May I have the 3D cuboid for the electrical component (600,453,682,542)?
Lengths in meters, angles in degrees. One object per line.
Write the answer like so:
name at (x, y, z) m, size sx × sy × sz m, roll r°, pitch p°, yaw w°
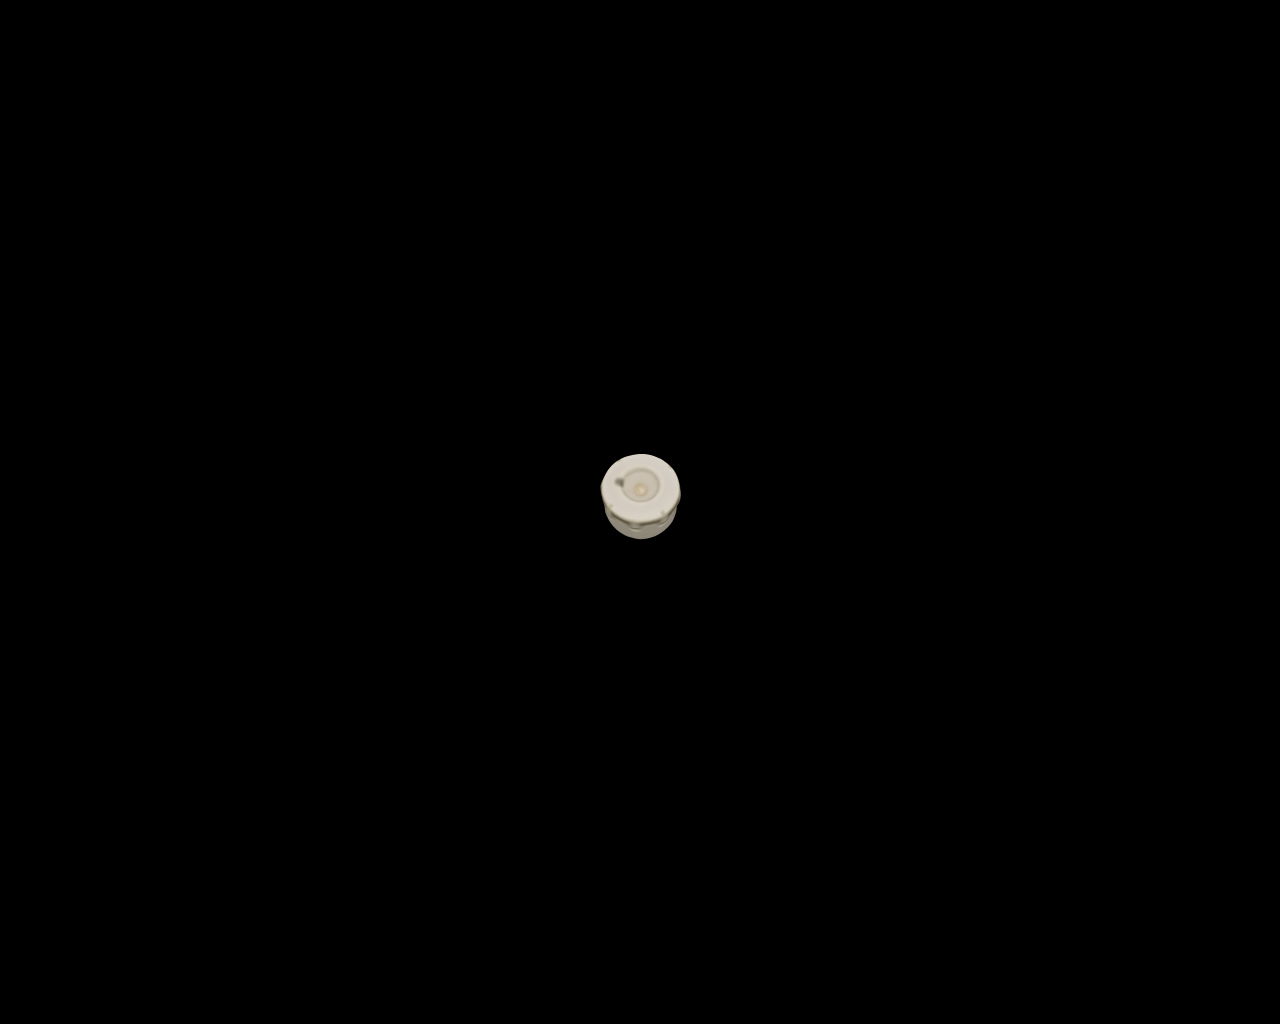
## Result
electrical component at (0.001, -0.003, 0.650) m, size 0.048 × 0.048 × 0.062 m, roll 0°, pitch -26°, yaw 0°
